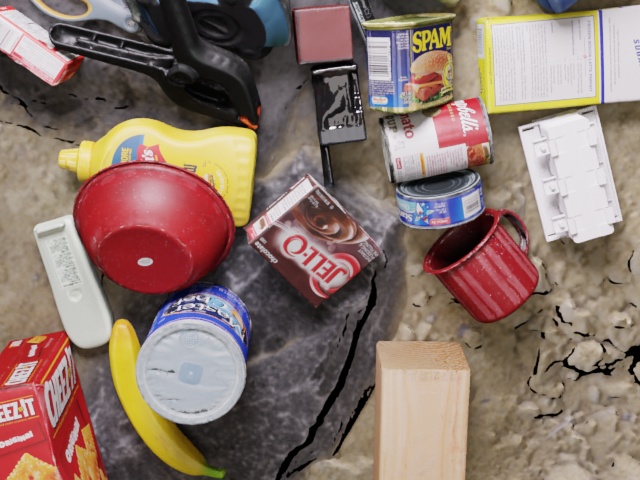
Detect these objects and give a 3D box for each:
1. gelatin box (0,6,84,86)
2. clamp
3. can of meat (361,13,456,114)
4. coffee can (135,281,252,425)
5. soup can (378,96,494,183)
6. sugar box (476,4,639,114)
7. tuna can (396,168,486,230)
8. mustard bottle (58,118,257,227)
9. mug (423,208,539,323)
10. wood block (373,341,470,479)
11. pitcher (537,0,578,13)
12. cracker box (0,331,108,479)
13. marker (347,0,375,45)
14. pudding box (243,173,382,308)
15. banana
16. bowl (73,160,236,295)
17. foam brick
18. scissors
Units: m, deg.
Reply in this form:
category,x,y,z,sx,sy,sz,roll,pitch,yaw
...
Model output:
category,x,y,z,sx,sy,sz,roll,pitch,yaw
gelatin box,-0.275,-0.185,1.016,0.089,0.073,0.030,35,101,-10
clamp,-0.124,-0.170,0.989,0.209,0.165,0.036,30,57,-32
can of meat,0.086,-0.169,1.014,0.058,0.101,0.084,9,110,36
coffee can,-0.121,0.108,1.052,0.103,0.140,0.103,0,103,-1
soup can,0.113,-0.098,1.047,0.102,0.068,0.068,-11,103,2
sugar box,0.245,-0.178,1.043,0.176,0.048,0.093,-5,103,-4
tuna can,0.118,-0.042,1.048,0.086,0.086,0.034,-11,113,1
mustard bottle,-0.161,-0.070,1.052,0.191,0.058,0.096,6,113,-2
mug,0.171,0.021,1.073,0.081,0.093,0.117,48,62,-16
wood block,0.102,0.216,1.108,0.090,0.091,0.206,1,103,-1
pitcher,0.269,-0.329,0.962,0.243,0.145,0.149,-41,97,11
cracker box,-0.267,0.217,1.064,0.072,0.164,0.214,-12,103,-1
marker,0.049,-0.198,1.026,0.020,0.020,0.121,-23,125,4
pudding box,-0.007,0.001,1.066,0.090,0.039,0.113,-41,119,7
banana,-0.172,0.174,1.115,0.070,0.037,0.198,-29,100,23
bowl,-0.165,0.002,1.036,0.162,0.055,0.162,2,132,2
foam brick,0.002,-0.196,1.017,0.051,0.078,0.053,-6,104,-2
scissors,-0.184,-0.232,1.036,0.201,0.016,0.096,18,102,-5
